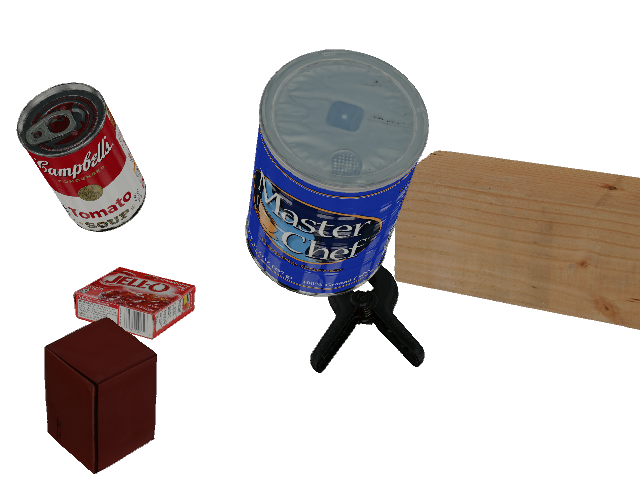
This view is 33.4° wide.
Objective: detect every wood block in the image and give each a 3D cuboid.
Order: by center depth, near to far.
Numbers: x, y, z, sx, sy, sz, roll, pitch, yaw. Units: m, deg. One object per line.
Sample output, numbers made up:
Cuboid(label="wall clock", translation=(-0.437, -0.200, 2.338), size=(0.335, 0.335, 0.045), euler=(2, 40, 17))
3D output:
Cuboid(label="wood block", translation=(0.169, -0.005, 0.830), size=(0.206, 0.090, 0.090), euler=(11, 24, 27))

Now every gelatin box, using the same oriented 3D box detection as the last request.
Cuboid(label="gelatin box", translation=(-0.174, 0.056, 0.999), size=(0.089, 0.030, 0.073), euler=(13, 23, 22))

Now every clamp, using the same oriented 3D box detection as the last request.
Cuboid(label="clamp", translation=(0.058, 0.079, 1.178), size=(0.120, 0.171, 0.039), euler=(6, -42, 4))

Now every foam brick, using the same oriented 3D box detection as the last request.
Cuboid(label="foam brick", translation=(-0.143, 0.100, 0.695), size=(0.053, 0.078, 0.051), euler=(31, 40, 31))

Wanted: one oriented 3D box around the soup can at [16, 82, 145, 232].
Cuboid(label="soup can", translation=(-0.180, -0.061, 0.813), size=(0.068, 0.068, 0.102), euler=(0, -33, 12))

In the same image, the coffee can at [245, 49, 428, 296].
Cuboid(label="coffee can", translation=(0.006, -0.040, 0.696), size=(0.102, 0.103, 0.140), euler=(0, -30, -8))
